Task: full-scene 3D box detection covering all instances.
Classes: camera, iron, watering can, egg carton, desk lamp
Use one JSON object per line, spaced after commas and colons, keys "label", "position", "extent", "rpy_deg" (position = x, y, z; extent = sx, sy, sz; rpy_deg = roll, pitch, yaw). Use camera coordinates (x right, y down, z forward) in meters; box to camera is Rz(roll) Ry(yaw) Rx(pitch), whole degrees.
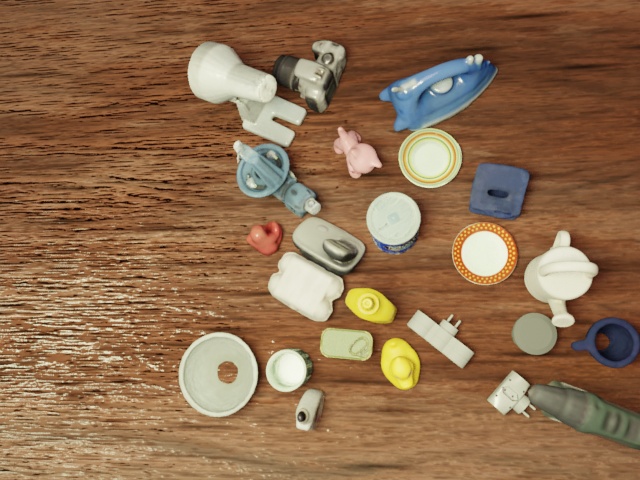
{"label": "camera", "position": [-0.028, -0.375, 1.254], "extent": [0.136, 0.101, 0.143], "rpy_deg": [23, 85, 11]}
{"label": "iron", "position": [0.256, -0.330, 1.185], "extent": [0.258, 0.141, 0.118], "rpy_deg": [-24, 78, 4]}
{"label": "watering can", "position": [0.453, 0.071, 1.065], "extent": [0.101, 0.194, 0.173], "rpy_deg": [-17, 79, 5]}
{"label": "egg carton", "position": [-0.030, 0.098, 1.194], "extent": [0.150, 0.069, 0.107], "rpy_deg": [27, 86, 11]}
{"label": "desk lamp", "position": [-0.150, -0.309, 1.203], "extent": [0.203, 0.214, 0.118], "rpy_deg": [25, 85, 11]}

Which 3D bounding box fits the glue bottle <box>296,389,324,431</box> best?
{"label": "glue bottle", "position": [-0.024, 0.333, 1.102], "extent": [0.037, 0.173, 0.078], "rpy_deg": [8, 82, 10]}

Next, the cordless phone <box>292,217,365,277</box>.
{"label": "cordless phone", "position": [0.011, 0.004, 1.144], "extent": [0.147, 0.185, 0.094], "rpy_deg": [27, 86, 12]}

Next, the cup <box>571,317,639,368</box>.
{"label": "cup", "position": [0.528, 0.196, 1.085], "extent": [0.117, 0.095, 0.092], "rpy_deg": [-9, 80, 7]}

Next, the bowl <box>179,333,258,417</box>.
{"label": "bowl", "position": [-0.201, 0.276, 1.187], "extent": [0.167, 0.075, 0.167], "rpy_deg": [-1, 81, 8]}

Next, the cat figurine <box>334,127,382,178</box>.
{"label": "cat figurine", "position": [0.076, -0.184, 1.199], "extent": [0.067, 0.118, 0.127], "rpy_deg": [-34, 78, 2]}

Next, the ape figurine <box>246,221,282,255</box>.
{"label": "ape figurine", "position": [-0.122, -0.008, 1.212], "extent": [0.077, 0.092, 0.076], "rpy_deg": [-7, 80, 7]}

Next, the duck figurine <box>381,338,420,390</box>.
{"label": "duck figurine", "position": [0.159, 0.247, 1.134], "extent": [0.077, 0.086, 0.104], "rpy_deg": [-19, 79, 5]}

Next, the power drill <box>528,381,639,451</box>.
{"label": "power drill", "position": [0.465, 0.304, 1.019], "extent": [0.229, 0.208, 0.076], "rpy_deg": [18, 84, 11]}

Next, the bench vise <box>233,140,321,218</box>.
{"label": "bench vise", "position": [-0.087, -0.136, 1.163], "extent": [0.207, 0.220, 0.121], "rpy_deg": [18, 84, 11]}

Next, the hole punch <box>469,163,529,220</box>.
{"label": "hole punch", "position": [0.361, -0.097, 1.158], "extent": [0.108, 0.091, 0.101], "rpy_deg": [10, 82, 10]}
